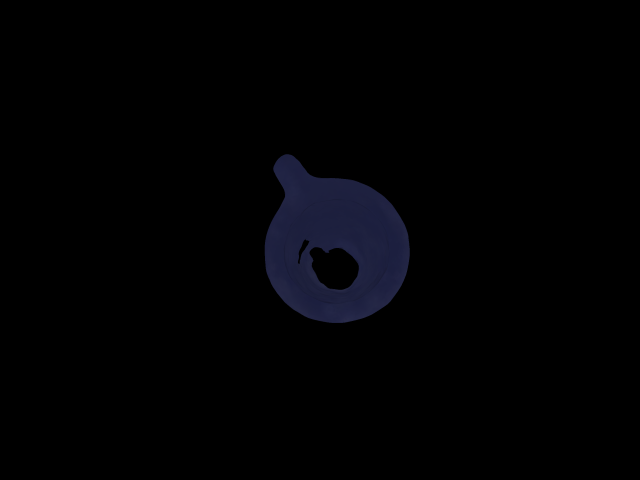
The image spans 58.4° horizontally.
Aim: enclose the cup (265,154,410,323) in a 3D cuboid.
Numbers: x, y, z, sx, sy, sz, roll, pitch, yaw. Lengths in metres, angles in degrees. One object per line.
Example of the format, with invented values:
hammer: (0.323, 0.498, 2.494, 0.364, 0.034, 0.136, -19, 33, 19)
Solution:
cup: (0.004, 0.001, 0.400, 0.092, 0.095, 0.118, -31, 82, -4)
